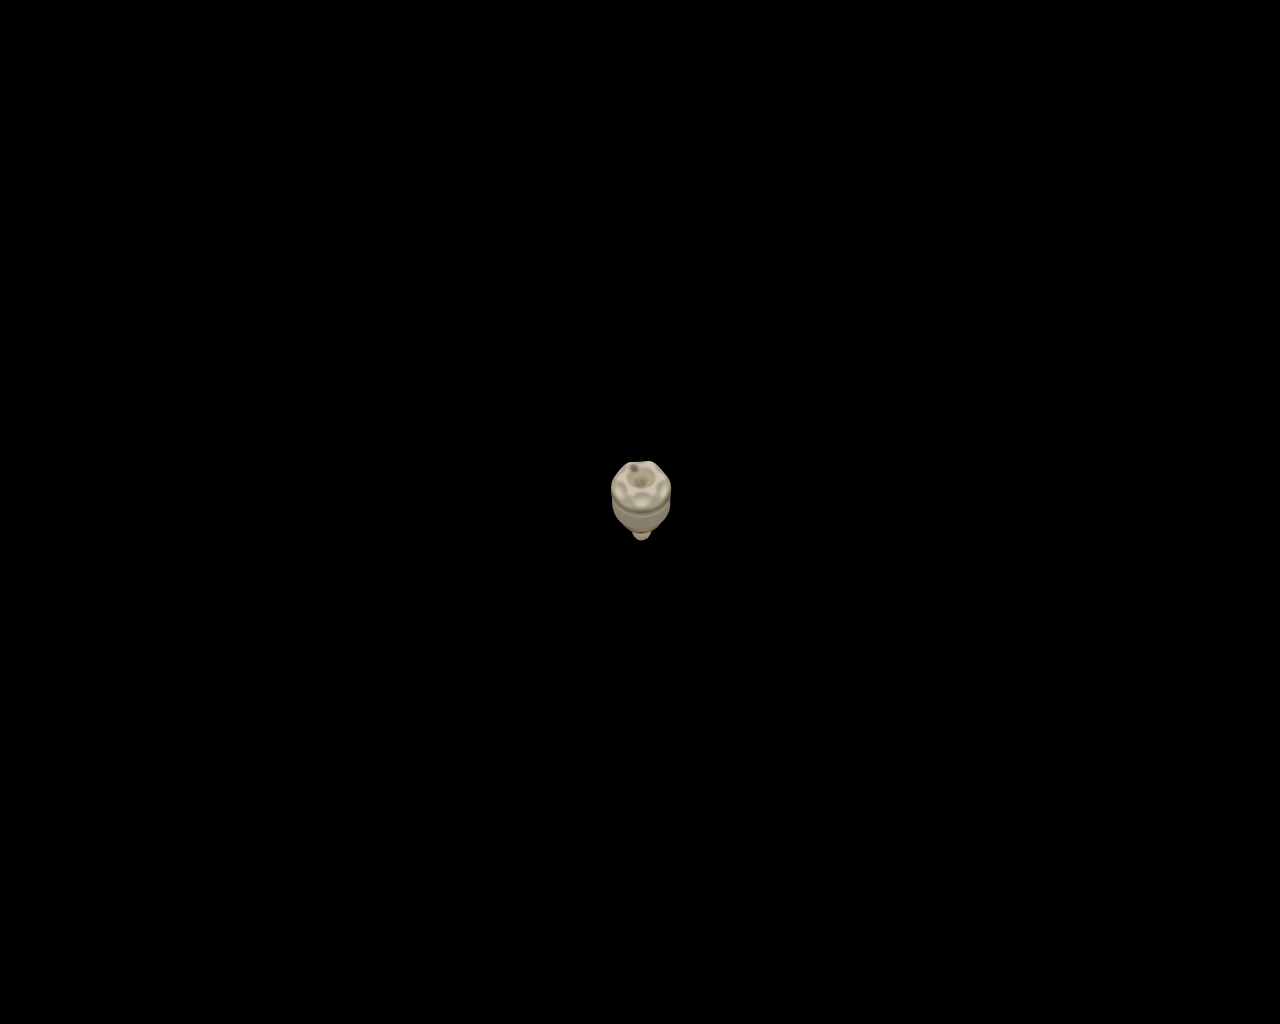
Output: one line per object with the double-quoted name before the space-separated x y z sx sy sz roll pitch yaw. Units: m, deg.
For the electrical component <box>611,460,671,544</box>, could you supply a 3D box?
"electrical component" 0.001 -0.003 0.650 0.035 0.035 0.061 0 -36 0
